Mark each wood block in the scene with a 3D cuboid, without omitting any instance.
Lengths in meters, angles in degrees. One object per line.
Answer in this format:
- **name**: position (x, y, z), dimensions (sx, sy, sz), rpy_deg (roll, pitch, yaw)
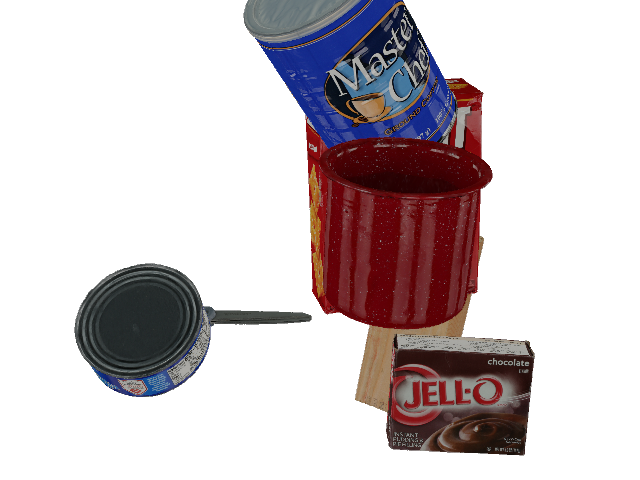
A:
- **wood block**: position (0.112, 0.090, 1.211), dimensions (0.090, 0.206, 0.090), rpy_deg (18, 24, 20)

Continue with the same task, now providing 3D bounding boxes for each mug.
- **mug**: position (0.047, -0.008, 0.596), dimensions (0.093, 0.081, 0.117), rpy_deg (9, 25, 14)

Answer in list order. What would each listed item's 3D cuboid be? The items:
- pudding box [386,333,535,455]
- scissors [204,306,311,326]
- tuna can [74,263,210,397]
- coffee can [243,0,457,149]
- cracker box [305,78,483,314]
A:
- **pudding box**: position (0.112, 0.124, 0.865), dimensions (0.113, 0.090, 0.039), rpy_deg (2, 20, 0)
- **scissors**: position (-0.117, 0.059, 0.974), dimensions (0.201, 0.016, 0.096), rpy_deg (-8, 35, -14)
- **tuna can**: position (-0.117, 0.060, 0.711), dimensions (0.086, 0.086, 0.034), rpy_deg (0, -33, 9)
- **coffee can**: position (0.024, -0.128, 0.759), dimensions (0.103, 0.102, 0.140), rpy_deg (0, -40, 37)
- **cracker box**: position (0.073, -0.043, 1.052), dimensions (0.164, 0.214, 0.072), rpy_deg (-6, 22, -12)
